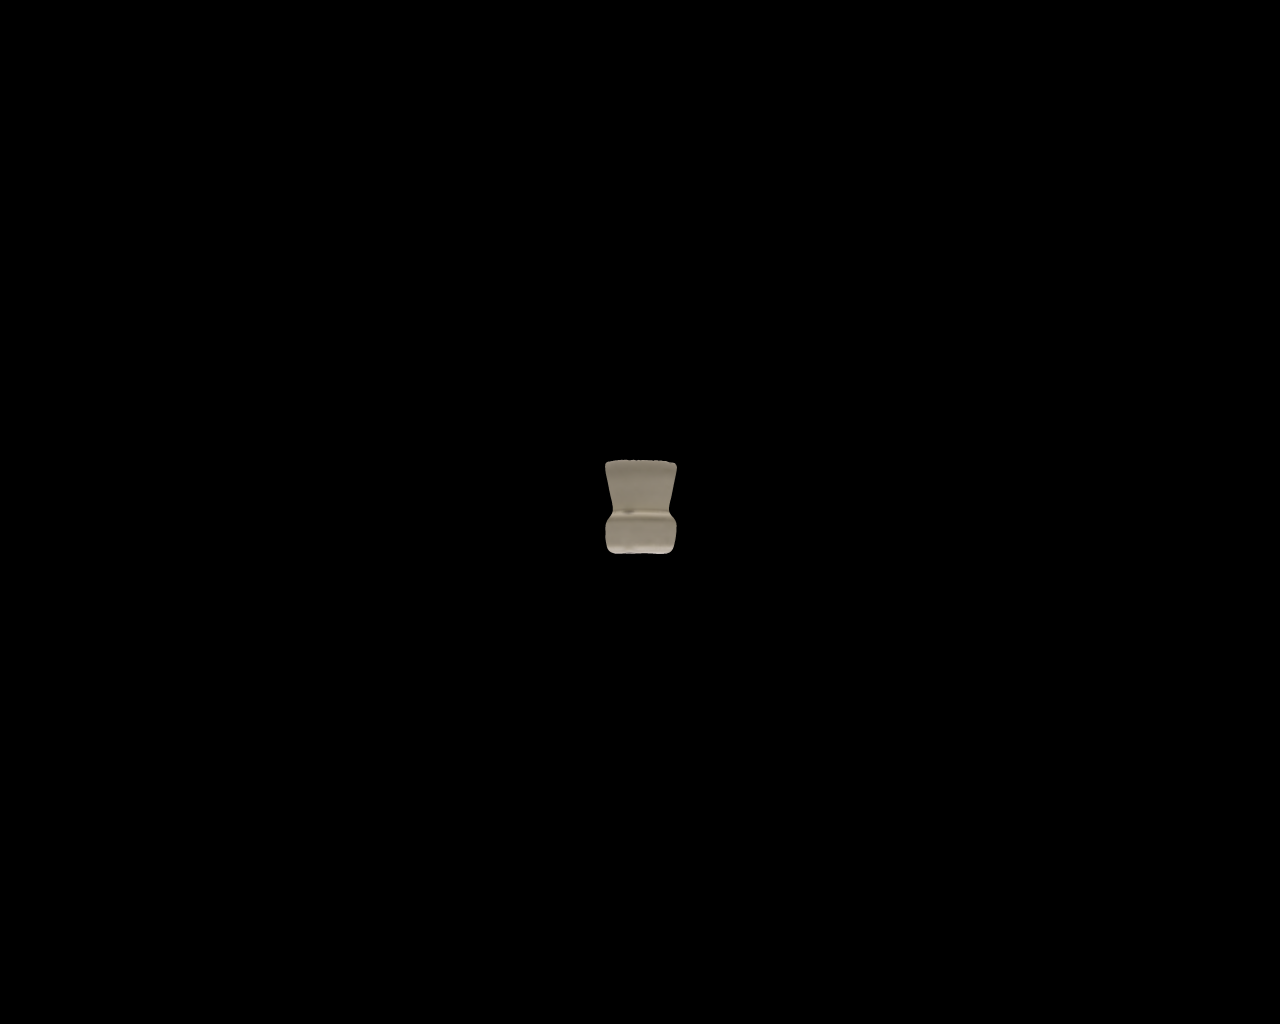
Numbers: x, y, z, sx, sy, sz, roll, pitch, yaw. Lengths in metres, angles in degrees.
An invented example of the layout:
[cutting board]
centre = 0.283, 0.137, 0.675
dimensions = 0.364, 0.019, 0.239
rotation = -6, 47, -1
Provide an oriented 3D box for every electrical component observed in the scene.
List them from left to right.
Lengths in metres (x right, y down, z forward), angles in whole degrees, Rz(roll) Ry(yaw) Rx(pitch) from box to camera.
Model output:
[electrical component]
centre = 0.001, -0.003, 0.650
dimensions = 0.045, 0.055, 0.045
rotation = 0, -3, 0
